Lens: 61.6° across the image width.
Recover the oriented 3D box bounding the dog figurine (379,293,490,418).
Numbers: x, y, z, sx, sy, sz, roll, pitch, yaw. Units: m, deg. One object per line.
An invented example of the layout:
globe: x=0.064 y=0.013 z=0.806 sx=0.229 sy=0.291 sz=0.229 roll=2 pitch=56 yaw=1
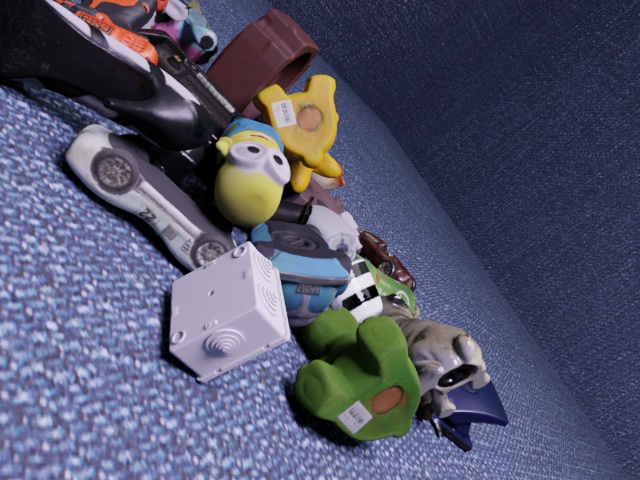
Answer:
dog figurine: x=0.128 y=0.125 z=0.728 sx=0.121 sy=0.172 sz=0.191 roll=11 pitch=41 yaw=-33

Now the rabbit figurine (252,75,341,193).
rabbit figurine: x=-0.025 y=-0.163 z=0.837 sx=0.162 sy=0.122 sz=0.173 roll=66 pitch=-10 yaw=-8

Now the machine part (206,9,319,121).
machine part: x=-0.105 y=-0.278 z=0.895 sx=0.087 sy=0.201 sz=0.201 roll=48 pitch=18 yaw=-5

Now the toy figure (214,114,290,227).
toy figure: x=-0.078 y=-0.082 z=0.601 sx=0.082 sy=0.089 sz=0.180 roll=-2 pitch=27 yaw=-11

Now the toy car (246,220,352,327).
toy car: x=-0.038 y=0.041 z=0.590 sx=0.109 sy=0.102 sz=0.162 roll=9 pitch=16 yaw=-22

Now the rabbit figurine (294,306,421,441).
rabbit figurine: x=0.042 y=0.129 z=0.605 sx=0.159 sy=0.121 sz=0.170 roll=43 pitch=4 yaw=-36

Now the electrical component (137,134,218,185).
electrical component: x=-0.174 y=-0.105 z=0.623 sx=0.074 sy=0.048 sz=0.119 roll=42 pitch=36 yaw=-21

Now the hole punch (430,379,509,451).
hole punch: x=0.222 y=0.251 z=0.849 sx=0.115 sy=0.092 sz=0.142 roll=38 pitch=24 yaw=-26

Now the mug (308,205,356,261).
mug: x=-0.002 y=-0.002 z=0.764 sx=0.109 sy=0.080 sz=0.107 roll=2 pitch=12 yaw=-25

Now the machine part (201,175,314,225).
machine part: x=-0.078 y=-0.045 z=0.673 sx=0.139 sy=0.039 sz=0.084 roll=9 pitch=39 yaw=-11

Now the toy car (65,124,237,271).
toy car: x=-0.154 y=-0.032 z=0.529 sx=0.201 sy=0.056 sz=0.074 roll=45 pitch=12 yaw=-23

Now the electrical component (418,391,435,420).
electrical component: x=0.146 y=0.213 z=0.800 sx=0.078 sy=0.045 sz=0.102 roll=43 pitch=19 yaw=-29

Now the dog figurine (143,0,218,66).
dog figurine: x=-0.244 y=-0.349 z=0.864 sx=0.191 sy=0.108 sz=0.219 roll=37 pitch=18 yaw=-31

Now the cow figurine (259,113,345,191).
cow figurine: x=-0.047 y=-0.161 z=0.980 sx=0.194 sy=0.127 sz=0.086 roll=57 pitch=12 yaw=-33

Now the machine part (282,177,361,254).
machine part: x=0.001 y=-0.035 z=0.919 sx=0.179 sy=0.056 sz=0.179 roll=43 pitch=20 yaw=-20

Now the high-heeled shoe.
high-heeled shoe: x=-0.218 y=-0.168 z=0.527 sx=0.249 sy=0.086 sz=0.145 roll=38 pitch=17 yaw=15

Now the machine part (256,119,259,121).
machine part: x=-0.087 y=-0.243 z=1.083 sx=0.243 sy=0.079 sz=0.079 roll=55 pitch=18 yaw=17

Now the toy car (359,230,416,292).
toy car: x=0.112 y=0.029 z=1.026 sx=0.089 sy=0.053 sz=0.202 roll=32 pitch=13 yaw=-40

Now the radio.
radio: x=-0.173 y=-0.176 z=0.734 sx=0.229 sy=0.073 sz=0.131 roll=48 pitch=18 yaw=-14
